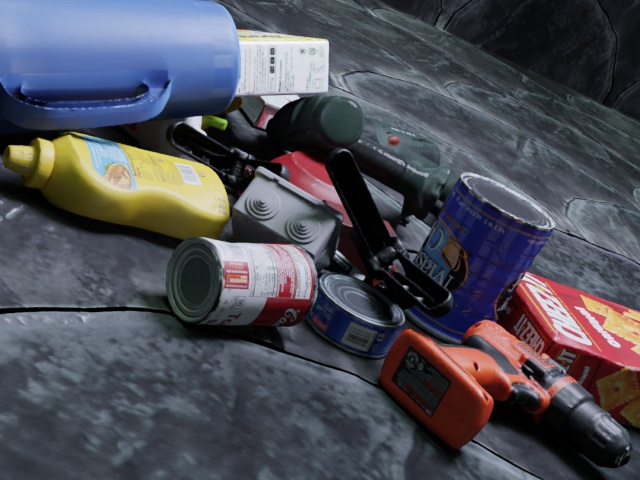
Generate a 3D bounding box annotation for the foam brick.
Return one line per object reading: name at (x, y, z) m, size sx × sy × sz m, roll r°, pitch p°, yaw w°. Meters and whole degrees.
foam brick at (0.032, 0.002, 1.063) m, size 0.078 × 0.053 × 0.051 m, roll 19°, pitch 21°, yaw -23°

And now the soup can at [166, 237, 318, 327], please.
soup can at (-0.061, 0.034, 0.836) m, size 0.102 × 0.068 × 0.069 m, roll 6°, pitch 28°, yaw -45°

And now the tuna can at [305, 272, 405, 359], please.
tuna can at (0.030, 0.065, 0.929) m, size 0.086 × 0.034 × 0.086 m, roll 24°, pitch 20°, yaw -9°

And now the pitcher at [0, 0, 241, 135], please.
pitcher at (-0.195, -0.158, 0.964) m, size 0.242 × 0.149 × 0.145 m, roll -6°, pitch -8°, yaw -29°

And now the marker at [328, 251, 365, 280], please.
marker at (-0.007, 0.001, 1.015) m, size 0.121 × 0.020 × 0.020 m, roll 42°, pitch 17°, yaw -9°

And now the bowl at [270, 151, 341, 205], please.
bowl at (-0.001, -0.050, 1.152) m, size 0.162 × 0.055 × 0.162 m, roll 24°, pitch 20°, yaw -10°

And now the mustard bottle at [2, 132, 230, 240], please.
mustard bottle at (-0.176, -0.050, 0.911) m, size 0.191 × 0.058 × 0.096 m, roll 14°, pitch 30°, yaw -35°

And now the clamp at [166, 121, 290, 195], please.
clamp at (-0.073, -0.066, 1.033) m, size 0.120 × 0.039 × 0.171 m, roll 28°, pitch -1°, yaw 13°

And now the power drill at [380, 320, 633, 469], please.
power drill at (0.153, 0.131, 0.892) m, size 0.187 × 0.057 × 0.185 m, roll 9°, pitch 23°, yaw -49°

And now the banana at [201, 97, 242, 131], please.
banana at (-0.136, -0.153, 1.262) m, size 0.069 × 0.037 × 0.197 m, roll 21°, pitch 16°, yaw -5°

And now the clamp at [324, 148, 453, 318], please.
clamp at (0.064, 0.021, 0.949) m, size 0.165 × 0.036 × 0.210 m, roll 56°, pitch -6°, yaw 20°

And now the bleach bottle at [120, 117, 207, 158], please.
bleach bottle at (-0.193, -0.169, 1.128) m, size 0.067 × 0.103 × 0.251 m, roll -4°, pitch 36°, yaw -43°

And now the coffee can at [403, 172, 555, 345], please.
coffee can at (0.148, 0.020, 1.038) m, size 0.102 × 0.140 × 0.103 m, roll 24°, pitch 19°, yaw -9°

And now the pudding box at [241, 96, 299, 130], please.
pudding box at (-0.061, -0.176, 1.422) m, size 0.089 × 0.039 × 0.114 m, roll 15°, pitch 21°, yaw -30°

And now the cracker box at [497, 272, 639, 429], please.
cracker box at (0.279, 0.111, 1.083) m, size 0.213 × 0.072 × 0.164 m, roll 19°, pitch 20°, yaw -20°
